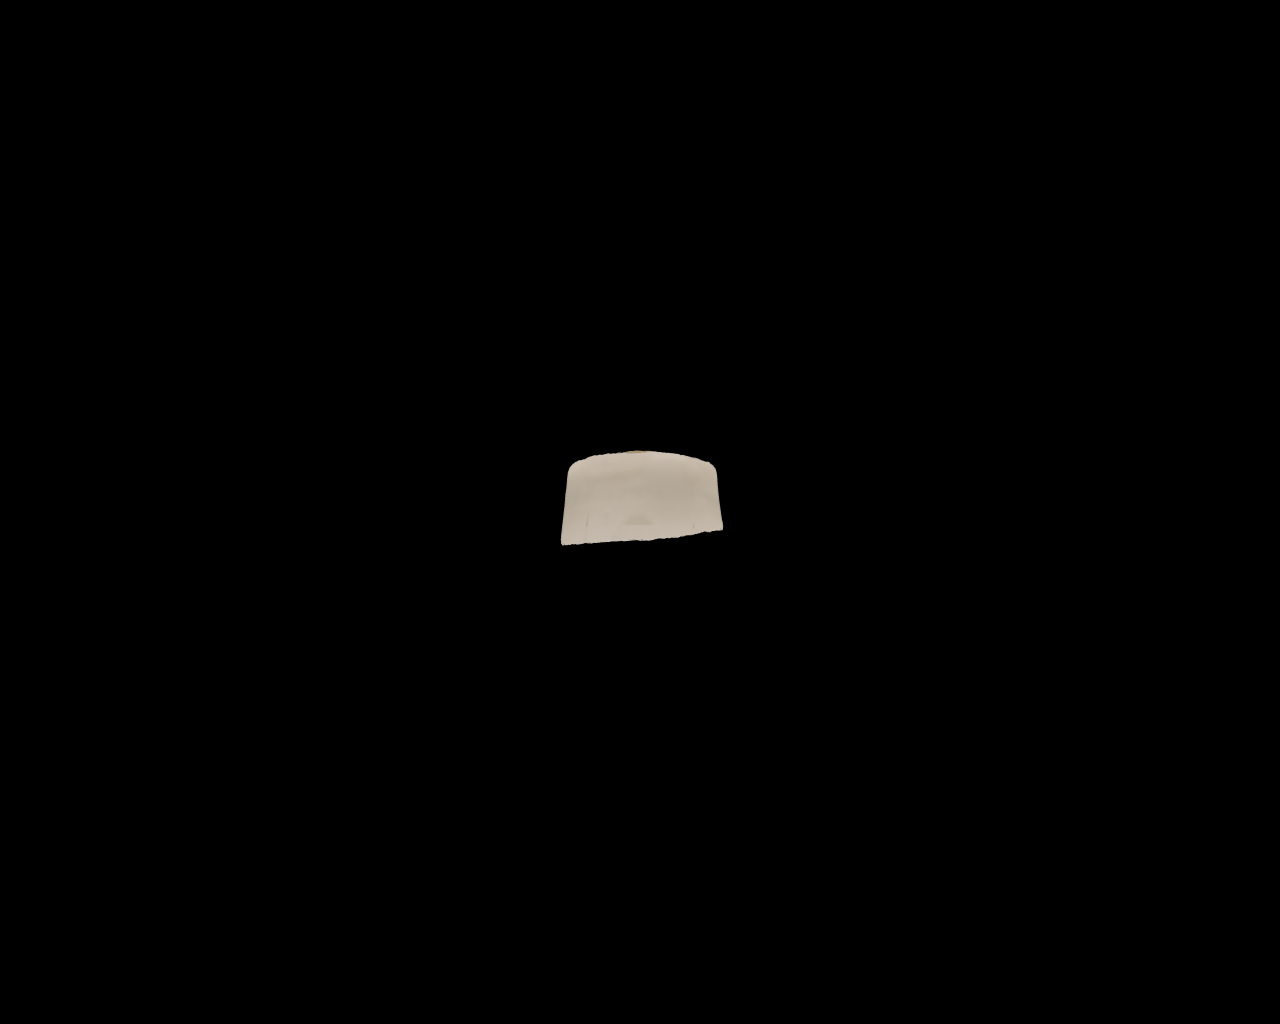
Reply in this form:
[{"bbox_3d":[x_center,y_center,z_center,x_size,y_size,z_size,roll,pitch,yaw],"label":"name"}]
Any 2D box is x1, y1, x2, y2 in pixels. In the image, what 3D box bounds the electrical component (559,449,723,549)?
[{"bbox_3d":[0.001,-0.003,0.650,0.099,0.064,0.099,0,-11,0],"label":"electrical component"}]
